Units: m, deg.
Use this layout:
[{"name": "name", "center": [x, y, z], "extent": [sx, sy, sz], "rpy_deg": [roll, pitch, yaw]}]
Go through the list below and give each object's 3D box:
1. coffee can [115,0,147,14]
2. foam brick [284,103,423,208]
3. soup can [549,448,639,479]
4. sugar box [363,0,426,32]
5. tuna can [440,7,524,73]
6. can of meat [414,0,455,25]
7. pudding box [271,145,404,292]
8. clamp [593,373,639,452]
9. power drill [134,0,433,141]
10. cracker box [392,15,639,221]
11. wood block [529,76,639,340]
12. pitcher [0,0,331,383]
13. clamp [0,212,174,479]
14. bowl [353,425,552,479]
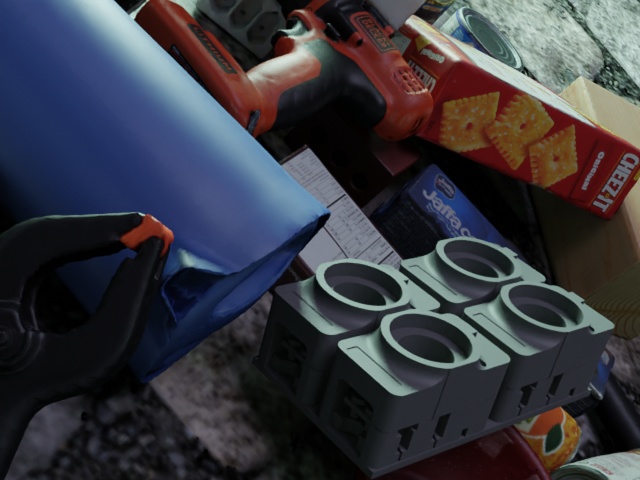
[{"name": "coffee can", "center": [-0.166, -0.217, 0.681], "extent": [0.140, 0.103, 0.102], "rpy_deg": [51, 37, 3]}, {"name": "foam brick", "center": [0.024, -0.067, 0.779], "extent": [0.078, 0.053, 0.051], "rpy_deg": [48, 37, 1]}, {"name": "soup can", "center": [0.192, 0.174, 0.693], "extent": [0.102, 0.069, 0.068], "rpy_deg": [4, 55, -48]}, {"name": "sugar box", "center": [0.011, -0.231, 0.836], "extent": [0.093, 0.048, 0.176], "rpy_deg": [43, 2, -36]}, {"name": "tuna can", "center": [0.151, -0.178, 1.005], "extent": [0.086, 0.034, 0.086], "rpy_deg": [33, 31, -23]}, {"name": "can of meat", "center": [0.081, -0.230, 0.922], "extent": [0.057, 0.084, 0.102], "rpy_deg": [9, 72, -18]}, {"name": "pudding box", "center": [-0.005, 0.001, 0.703], "extent": [0.113, 0.039, 0.089], "rpy_deg": [51, 37, 1]}, {"name": "clamp", "center": [0.251, 0.172, 0.798], "extent": [0.164, 0.036, 0.210], "rpy_deg": [33, 34, -16]}, {"name": "power drill", "center": [-0.032, -0.131, 0.705], "extent": [0.187, 0.057, 0.184], "rpy_deg": [-22, 67, -42]}, {"name": "cracker box", "center": [0.136, -0.105, 0.863], "extent": [0.213, 0.072, 0.164], "rpy_deg": [20, 19, -32]}, {"name": "wood block", "center": [0.251, -0.030, 0.938], "extent": [0.090, 0.090, 0.206], "rpy_deg": [20, 46, -31]}, {"name": "pitcher", "center": [-0.118, -0.053, 0.580], "extent": [0.243, 0.149, 0.144], "rpy_deg": [48, 52, 5]}, {"name": "clamp", "center": [-0.143, 0.039, 0.462], "extent": [0.120, 0.171, 0.039], "rpy_deg": [44, -7, -1]}, {"name": "bowl", "center": [0.073, 0.165, 0.619], "extent": [0.162, 0.055, 0.162], "rpy_deg": [26, 42, -27]}]
